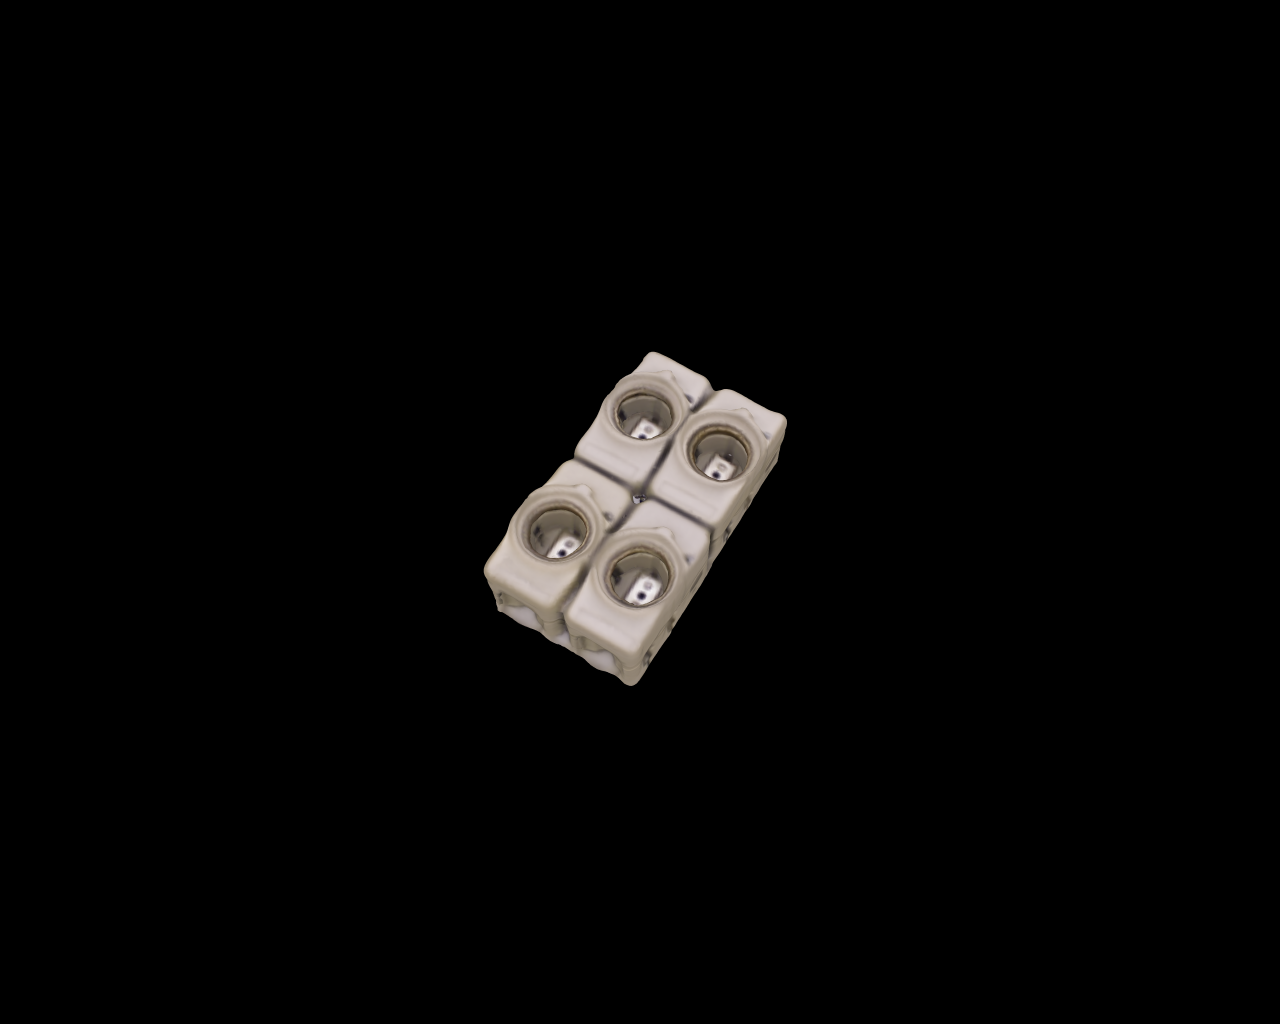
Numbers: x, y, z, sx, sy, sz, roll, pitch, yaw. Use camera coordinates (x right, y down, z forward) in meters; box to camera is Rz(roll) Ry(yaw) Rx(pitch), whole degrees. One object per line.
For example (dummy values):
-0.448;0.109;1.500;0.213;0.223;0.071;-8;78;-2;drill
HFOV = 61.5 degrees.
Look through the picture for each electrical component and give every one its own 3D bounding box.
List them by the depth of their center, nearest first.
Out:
0.001;-0.003;0.650;0.105;0.186;0.060;29;-24;14;electrical component
